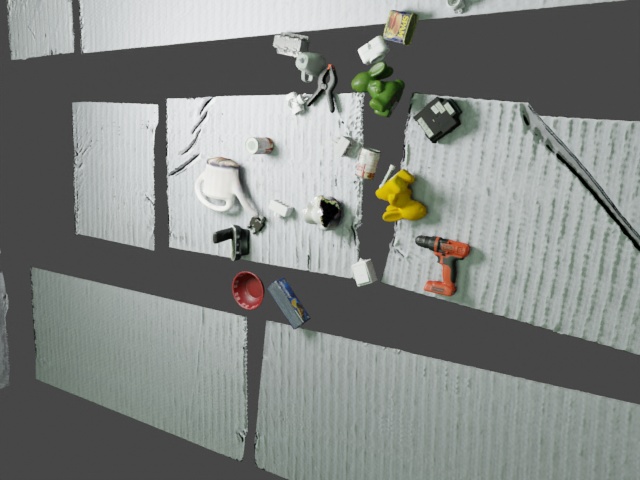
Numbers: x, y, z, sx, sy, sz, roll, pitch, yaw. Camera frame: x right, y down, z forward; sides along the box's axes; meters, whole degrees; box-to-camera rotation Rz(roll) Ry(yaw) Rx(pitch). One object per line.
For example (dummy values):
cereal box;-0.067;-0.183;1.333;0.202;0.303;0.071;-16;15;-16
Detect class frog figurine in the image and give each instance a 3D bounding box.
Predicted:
frog figurine;0.006;-0.096;1.916;0.137;0.124;0.158;64;156;-3

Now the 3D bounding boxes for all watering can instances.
watering can;-0.373;-0.219;2.097;0.349;0.104;0.222;16;104;28
